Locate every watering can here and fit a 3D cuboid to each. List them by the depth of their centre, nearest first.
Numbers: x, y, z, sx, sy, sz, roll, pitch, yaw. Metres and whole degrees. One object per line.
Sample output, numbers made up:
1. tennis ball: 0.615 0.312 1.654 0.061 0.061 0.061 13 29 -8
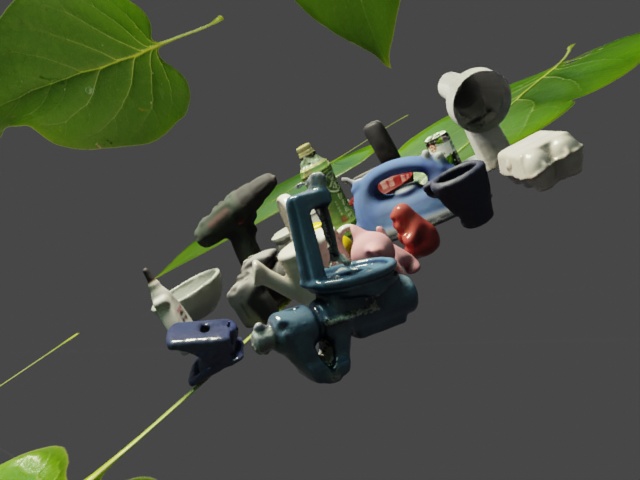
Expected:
1. watering can: -0.020 0.022 0.867 0.173 0.194 0.100 -36 15 -29

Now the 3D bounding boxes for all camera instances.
1. camera: -0.079 0.069 1.022 0.136 0.101 0.143 -21 15 31

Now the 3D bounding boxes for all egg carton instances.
1. egg carton: 0.362 -0.132 0.951 0.107 0.069 0.150 -28 12 1

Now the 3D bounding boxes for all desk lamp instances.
1. desk lamp: 0.316 -0.245 1.166 0.118 0.214 0.203 -28 13 2

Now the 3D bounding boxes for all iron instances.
1. iron: 0.167 -0.094 1.051 0.257 0.141 0.119 -22 14 27

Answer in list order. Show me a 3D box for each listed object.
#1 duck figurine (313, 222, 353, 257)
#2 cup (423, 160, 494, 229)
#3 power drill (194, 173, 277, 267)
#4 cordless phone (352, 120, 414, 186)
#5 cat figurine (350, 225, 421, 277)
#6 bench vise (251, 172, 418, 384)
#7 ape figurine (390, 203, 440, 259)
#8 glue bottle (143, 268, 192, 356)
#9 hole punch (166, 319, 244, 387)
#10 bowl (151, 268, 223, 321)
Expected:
1. duck figurine: 0.010 0.004 1.126 0.104 0.086 0.078 -18 16 39
2. cup: 0.225 -0.065 0.919 0.117 0.095 0.092 -13 20 49
3. power drill: -0.151 -0.012 1.253 0.229 0.208 0.076 -24 13 17
4. cordless phone: 0.133 -0.190 1.404 0.147 0.185 0.094 -23 14 21
5. cat figurine: 0.085 0.021 0.822 0.067 0.118 0.128 -22 14 25
6. bench vise: 0.004 0.043 0.671 0.121 0.220 0.208 -14 19 48
7. ape figurine: 0.142 -0.016 0.907 0.076 0.092 0.078 -22 14 25
8. glue bottle: -0.279 0.127 1.058 0.037 0.173 0.078 -29 13 -1
9. hole punch: -0.179 0.159 0.904 0.101 0.091 0.108 -29 13 -3
10. bowl: -0.275 0.134 1.246 0.167 0.075 0.167 -27 13 7
